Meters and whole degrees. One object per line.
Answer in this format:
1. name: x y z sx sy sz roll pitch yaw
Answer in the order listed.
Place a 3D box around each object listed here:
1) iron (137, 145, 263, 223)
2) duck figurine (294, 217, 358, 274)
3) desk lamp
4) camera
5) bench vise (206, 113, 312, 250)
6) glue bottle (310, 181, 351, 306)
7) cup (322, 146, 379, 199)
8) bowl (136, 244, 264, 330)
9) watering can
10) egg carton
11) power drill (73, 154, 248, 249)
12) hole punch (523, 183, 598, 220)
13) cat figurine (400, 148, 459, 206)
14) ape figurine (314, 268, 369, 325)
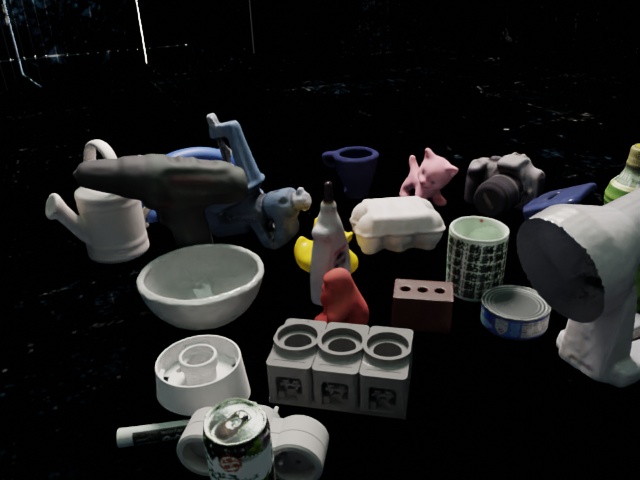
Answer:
1. iron: -0.225 -0.117 1.092 0.259 0.141 0.118 -20 31 -32
2. duck figurine: 0.008 0.003 0.887 0.104 0.086 0.078 11 29 25
3. desk lamp: 0.317 0.046 0.626 0.204 0.214 0.117 -13 28 -21
4. camera: 0.329 -0.104 1.066 0.142 0.101 0.137 19 33 37
5. bench vise: -0.115 -0.103 0.964 0.207 0.220 0.121 0 26 4
6. glue bottle: 0.013 0.002 0.790 0.037 0.173 0.078 10 28 24
7. cup: 0.060 -0.133 1.155 0.117 0.095 0.092 7 27 19
8. bowl: -0.156 0.072 0.771 0.167 0.075 0.167 -2 26 1
9. watering can: -0.350 -0.064 0.933 0.100 0.194 0.173 8 28 21
10. egg carton: 0.127 -0.026 0.956 0.150 0.069 0.107 -5 26 -5
11. power drill: -0.214 -0.026 0.826 0.230 0.208 0.075 -12 27 -19
12. hole punch: 0.402 -0.054 0.968 0.100 0.091 0.109 20 33 38
13. cat figurine: 0.207 -0.124 1.098 0.067 0.118 0.127 -13 28 -20
14. ape figurine: 0.024 0.077 0.727 0.076 0.092 0.078 5 27 14
